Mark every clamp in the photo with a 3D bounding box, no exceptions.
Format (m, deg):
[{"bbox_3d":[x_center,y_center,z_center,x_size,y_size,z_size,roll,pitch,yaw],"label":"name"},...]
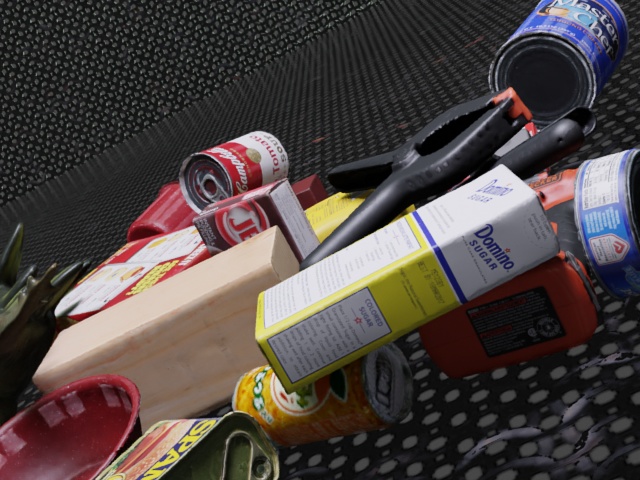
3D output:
[{"bbox_3d":[0.144,-0.052,0.835,0.172,0.039,0.120,-31,-5,32],"label":"clamp"},{"bbox_3d":[0.070,-0.048,0.842,0.210,0.036,0.164,-28,25,33],"label":"clamp"}]

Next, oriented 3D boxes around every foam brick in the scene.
[{"bbox_3d":[-0.028,-0.025,1.114,0.078,0.053,0.051,-24,16,17],"label":"foam brick"}]

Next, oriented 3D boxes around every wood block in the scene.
[{"bbox_3d":[-0.106,0.083,0.837,0.206,0.090,0.091,-26,16,10],"label":"wood block"}]

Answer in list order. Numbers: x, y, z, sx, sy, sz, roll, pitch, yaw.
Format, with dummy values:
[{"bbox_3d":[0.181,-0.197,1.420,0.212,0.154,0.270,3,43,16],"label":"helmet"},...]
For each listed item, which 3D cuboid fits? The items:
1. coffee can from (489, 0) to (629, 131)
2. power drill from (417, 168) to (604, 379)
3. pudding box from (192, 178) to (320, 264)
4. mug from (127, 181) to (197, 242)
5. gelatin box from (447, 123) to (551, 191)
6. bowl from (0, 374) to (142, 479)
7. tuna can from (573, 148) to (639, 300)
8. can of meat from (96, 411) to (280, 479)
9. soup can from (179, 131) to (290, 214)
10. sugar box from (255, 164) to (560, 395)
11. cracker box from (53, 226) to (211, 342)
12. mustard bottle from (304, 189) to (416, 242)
[{"bbox_3d":[0.235,-0.177,1.039,0.103,0.103,0.140,-18,19,36],"label":"coffee can"},{"bbox_3d":[0.122,0.016,0.707,0.185,0.057,0.187,-23,17,28],"label":"power drill"},{"bbox_3d":[-0.044,0.012,0.907,0.090,0.113,0.039,-17,18,39],"label":"pudding box"},{"bbox_3d":[-0.177,-0.002,1.266,0.081,0.093,0.117,-52,-4,-45],"label":"mug"},{"bbox_3d":[0.158,-0.064,0.952,0.089,0.030,0.073,-26,16,17],"label":"gelatin box"},{"bbox_3d":[-0.180,0.167,0.739,0.162,0.055,0.162,-25,25,13],"label":"bowl"},{"bbox_3d":[0.183,-0.010,0.626,0.034,0.086,0.086,-15,20,36],"label":"tuna can"},{"bbox_3d":[-0.088,0.152,0.651,0.084,0.057,0.101,-14,21,49],"label":"can of meat"},{"bbox_3d":[-0.086,-0.069,1.098,0.069,0.068,0.102,-16,8,39],"label":"soup can"},{"bbox_3d":[0.048,0.021,0.632,0.176,0.048,0.093,-26,14,5],"label":"sugar box"},{"bbox_3d":[-0.170,0.056,1.076,0.214,0.072,0.164,-12,24,46],"label":"cracker box"},{"bbox_3d":[-0.006,0.002,0.978,0.192,0.058,0.096,-26,21,11],"label":"mustard bottle"}]
